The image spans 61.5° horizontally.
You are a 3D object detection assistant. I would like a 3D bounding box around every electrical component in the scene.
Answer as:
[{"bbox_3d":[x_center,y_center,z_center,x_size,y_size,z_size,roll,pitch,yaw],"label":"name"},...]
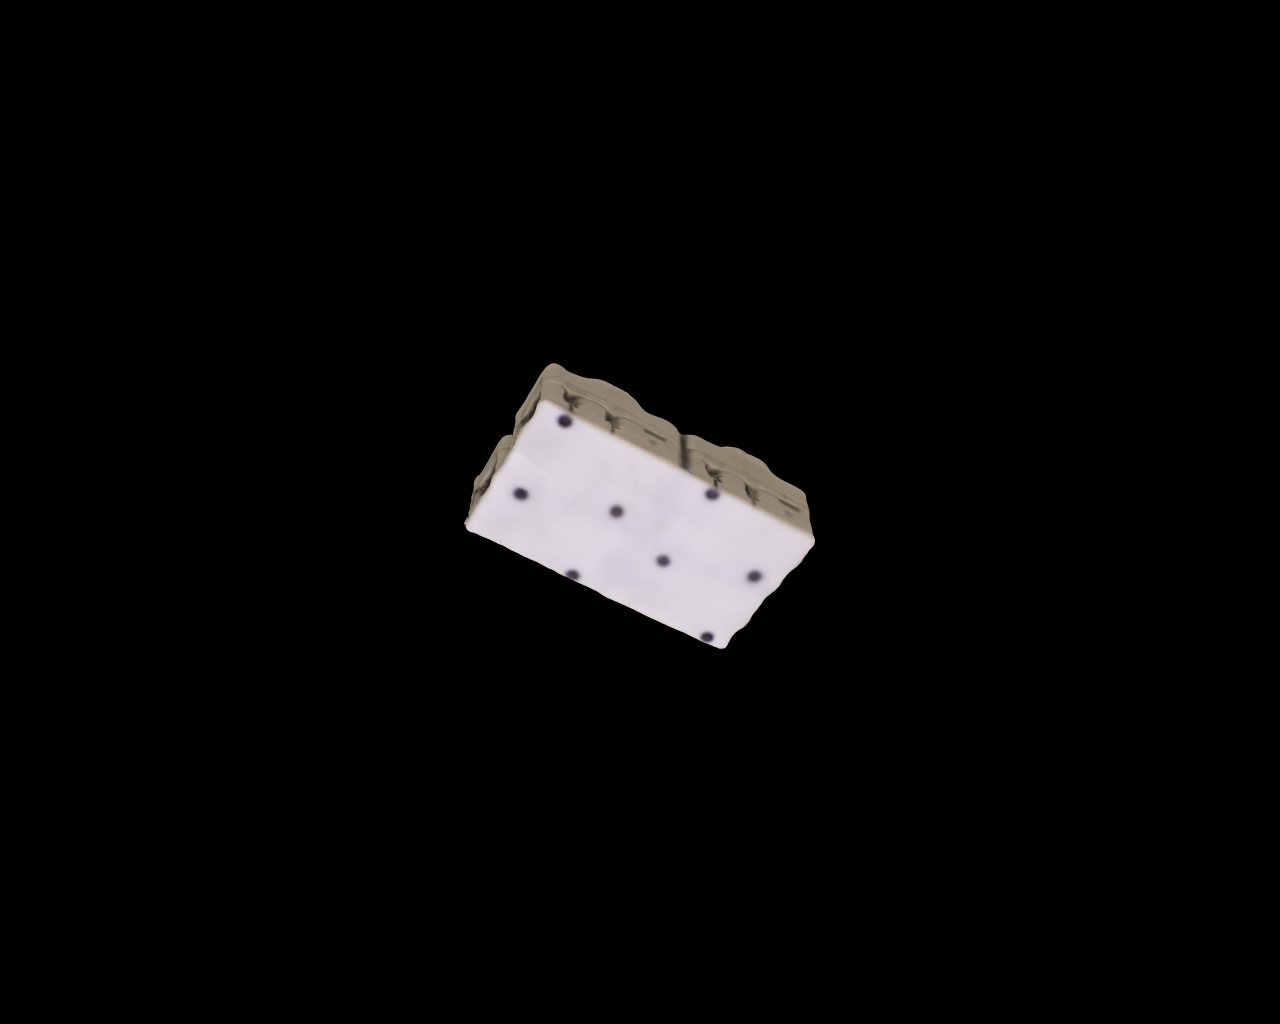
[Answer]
[{"bbox_3d":[0.001,-0.003,0.650,0.186,0.105,0.060,26,30,-17],"label":"electrical component"}]
